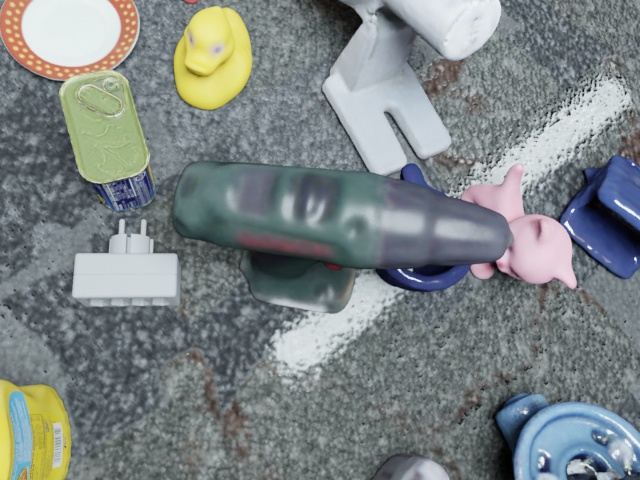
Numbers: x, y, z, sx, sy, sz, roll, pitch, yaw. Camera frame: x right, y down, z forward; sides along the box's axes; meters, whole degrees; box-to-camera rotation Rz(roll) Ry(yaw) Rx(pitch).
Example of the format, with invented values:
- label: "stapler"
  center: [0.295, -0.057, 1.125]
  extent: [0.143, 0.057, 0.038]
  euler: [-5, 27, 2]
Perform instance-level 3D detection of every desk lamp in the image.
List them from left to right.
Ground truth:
- label: "desk lamp"
  center: [0.072, -0.197, 0.523]
  extent: [0.118, 0.213, 0.203]
  euler: [-26, 79, -16]

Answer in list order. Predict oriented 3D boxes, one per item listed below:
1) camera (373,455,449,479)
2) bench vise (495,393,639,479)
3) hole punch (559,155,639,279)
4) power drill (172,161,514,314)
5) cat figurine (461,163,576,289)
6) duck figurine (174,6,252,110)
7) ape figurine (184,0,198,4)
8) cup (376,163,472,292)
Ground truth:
- label: "camera"
  center: [0.086, 0.266, 0.448]
  extent: [0.143, 0.100, 0.137]
  euler: [43, 71, 4]
- label: "bench vise"
  center: [0.237, 0.212, 0.428]
  extent: [0.122, 0.219, 0.207]
  euler: [-35, 82, -17]
- label: "hole punch"
  center: [0.320, -0.032, 0.583]
  extent: [0.108, 0.091, 0.101]
  euler: [40, 71, 3]
- label: "power drill"
  center: [0.004, 0.002, 0.455]
  extent: [0.230, 0.208, 0.075]
  euler: [10, 72, -7]
- label: "cat figurine"
  center: [0.190, -0.009, 0.540]
  extent: [0.067, 0.117, 0.128]
  euler: [-4, 74, -11]
- label: "duck figurine"
  center: [-0.104, -0.191, 0.558]
  extent: [0.077, 0.086, 0.104]
  euler: [21, 71, -3]
- label: "ape figurine"
  center: [-0.143, -0.302, 0.581]
  extent: [0.078, 0.092, 0.076]
  euler: [-42, 84, -18]
- label: "cup"
  center: [0.081, -0.003, 0.530]
  extent: [0.092, 0.095, 0.118]
  euler: [-6, 75, -11]
